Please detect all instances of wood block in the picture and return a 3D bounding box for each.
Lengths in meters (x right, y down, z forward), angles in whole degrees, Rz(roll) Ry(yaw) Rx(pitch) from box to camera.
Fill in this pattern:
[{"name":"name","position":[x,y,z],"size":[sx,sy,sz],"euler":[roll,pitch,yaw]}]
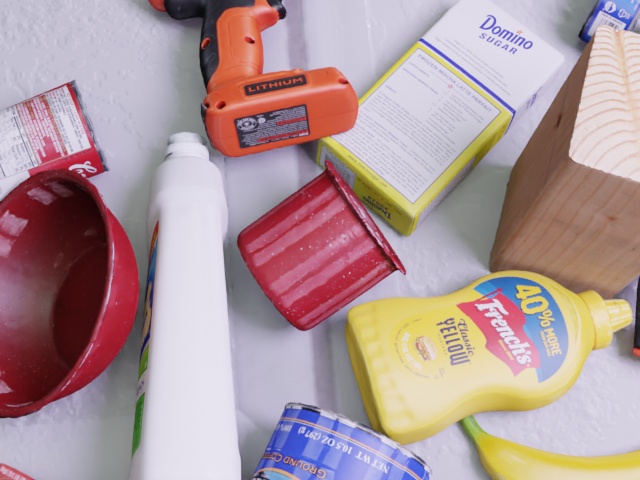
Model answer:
[{"name":"wood block","position":[0.180,-0.038,0.684],"size":[0.090,0.206,0.091],"euler":[16,71,2]}]

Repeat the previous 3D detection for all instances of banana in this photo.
[{"name":"banana","position":[0.193,0.148,0.710],"size":[0.197,0.037,0.069],"euler":[2,71,-3]}]

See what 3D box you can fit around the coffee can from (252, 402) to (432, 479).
[{"name":"coffee can","position":[-0.005,0.185,0.651],"size":[0.103,0.103,0.140],"euler":[25,71,5]}]

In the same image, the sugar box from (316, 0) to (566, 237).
[{"name":"sugar box","position":[0.089,-0.096,0.783],"size":[0.093,0.048,0.176],"euler":[41,70,13]}]

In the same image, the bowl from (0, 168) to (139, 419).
[{"name":"bowl","position":[-0.168,0.038,0.691],"size":[0.162,0.055,0.162],"euler":[-15,65,37]}]

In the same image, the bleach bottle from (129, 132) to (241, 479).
[{"name":"bleach bottle","position":[-0.089,0.048,0.705],"size":[0.068,0.103,0.251],"euler":[3,64,-12]}]

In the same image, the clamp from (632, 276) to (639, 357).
[{"name":"clamp","position":[0.266,0.007,0.749],"size":[0.120,0.039,0.171],"euler":[21,87,-37]}]

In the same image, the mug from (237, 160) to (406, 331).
[{"name":"mug","position":[-0.005,0.001,0.723],"size":[0.081,0.093,0.117],"euler":[-35,37,5]}]

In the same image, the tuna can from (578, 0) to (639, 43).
[{"name":"tuna can","position":[0.229,-0.182,0.800],"size":[0.034,0.086,0.086],"euler":[31,72,9]}]

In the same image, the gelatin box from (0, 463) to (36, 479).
[{"name":"gelatin box","position":[-0.180,0.194,0.674],"size":[0.089,0.030,0.073],"euler":[25,71,5]}]

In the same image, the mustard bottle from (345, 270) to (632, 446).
[{"name":"mustard bottle","position":[0.119,0.071,0.720],"size":[0.191,0.058,0.096],"euler":[-13,60,-8]}]

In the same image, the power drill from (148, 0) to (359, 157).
[{"name":"power drill","position":[-0.029,-0.157,0.772],"size":[0.184,0.057,0.188],"euler":[-14,57,-1]}]

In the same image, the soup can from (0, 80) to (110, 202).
[{"name":"soup can","position":[-0.206,-0.063,0.741],"size":[0.102,0.068,0.068],"euler":[-21,74,-10]}]
